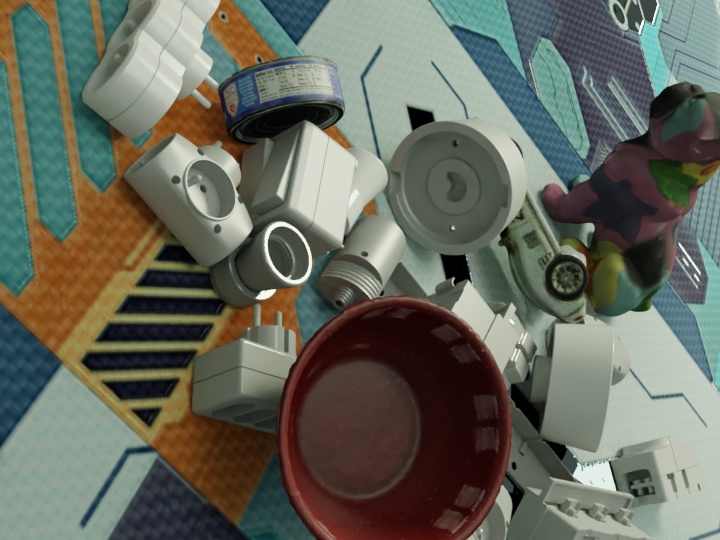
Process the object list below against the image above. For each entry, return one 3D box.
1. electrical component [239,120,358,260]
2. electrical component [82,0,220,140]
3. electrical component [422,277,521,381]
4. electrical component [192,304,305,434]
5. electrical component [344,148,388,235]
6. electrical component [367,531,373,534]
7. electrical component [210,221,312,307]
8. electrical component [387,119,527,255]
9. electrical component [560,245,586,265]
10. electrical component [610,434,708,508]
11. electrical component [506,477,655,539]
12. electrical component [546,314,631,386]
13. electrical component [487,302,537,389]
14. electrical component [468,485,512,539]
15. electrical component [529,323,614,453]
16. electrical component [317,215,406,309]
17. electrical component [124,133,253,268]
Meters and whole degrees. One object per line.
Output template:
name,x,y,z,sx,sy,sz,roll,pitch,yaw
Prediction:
electrical component,-0.047,-0.058,0.749,0.061,0.062,0.096,35,48,-34
electrical component,-0.122,-0.137,0.707,0.074,0.052,0.138,41,46,-30
electrical component,0.041,0.057,0.748,0.063,0.121,0.078,52,41,-15
electrical component,-0.060,0.059,0.689,0.083,0.047,0.075,23,56,-42
electrical component,-0.012,-0.056,0.807,0.044,0.044,0.065,51,46,-20
electrical component,0.012,0.196,0.695,0.096,0.062,0.061,-7,78,-51
electrical component,-0.066,-0.003,0.706,0.045,0.055,0.045,25,55,-41
electrical component,0.083,-0.071,0.875,0.060,0.108,0.108,-28,94,-58
electrical component,0.184,0.011,1.001,0.043,0.043,0.062,44,52,-27
electrical component,0.284,0.190,1.023,0.089,0.050,0.055,1,72,-49
electrical component,0.181,0.217,0.870,0.121,0.063,0.078,20,99,-43
electrical component,0.212,0.089,0.993,0.077,0.043,0.079,34,49,-35
electrical component,0.114,0.060,0.894,0.055,0.048,0.066,58,39,-23
electrical component,0.068,0.173,0.786,0.077,0.044,0.079,-40,103,-50
electrical component,0.175,0.096,0.910,0.108,0.060,0.108,8,90,-83
electrical component,0.000,0.000,0.791,0.043,0.043,0.081,52,41,-19
electrical component,-0.102,-0.055,0.698,0.077,0.044,0.079,51,41,-19
